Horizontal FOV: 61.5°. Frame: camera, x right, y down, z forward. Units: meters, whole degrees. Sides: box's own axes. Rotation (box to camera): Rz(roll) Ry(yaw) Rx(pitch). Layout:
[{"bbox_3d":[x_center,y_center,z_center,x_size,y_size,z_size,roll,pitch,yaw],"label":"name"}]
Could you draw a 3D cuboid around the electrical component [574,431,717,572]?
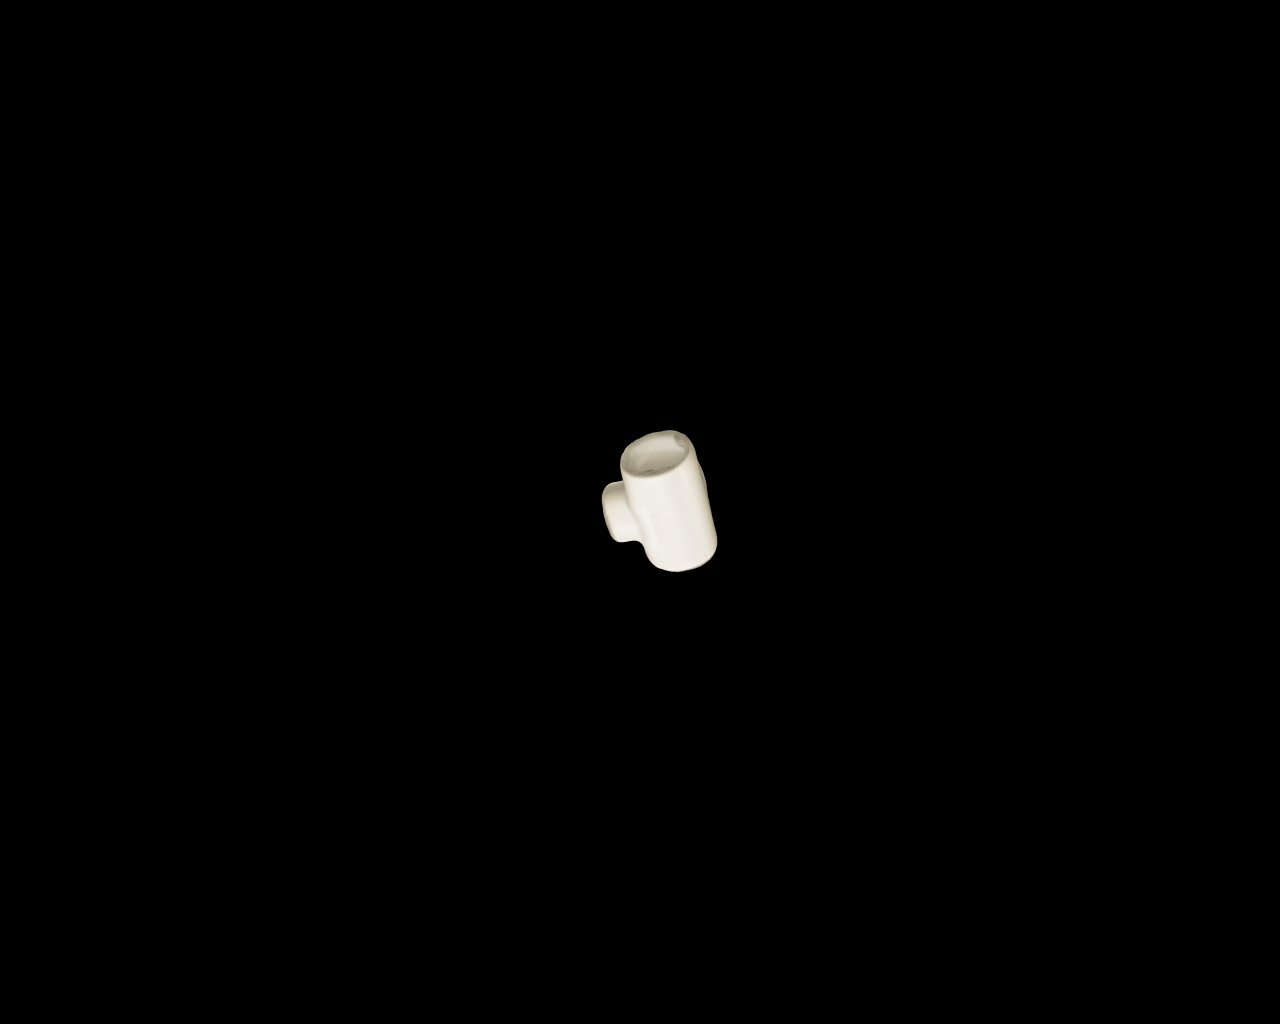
[{"bbox_3d":[0.001,-0.003,0.650,0.079,0.077,0.043,-11,39,9],"label":"electrical component"}]
